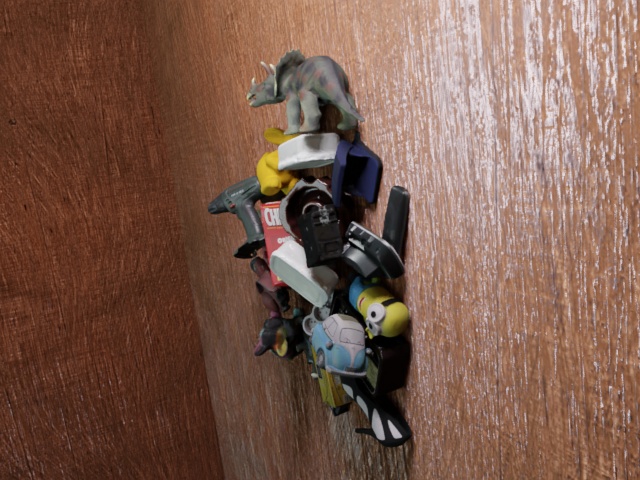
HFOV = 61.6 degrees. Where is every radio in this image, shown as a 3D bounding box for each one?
[{"bbox_3d":[0.102,0.212,1.176,0.230,0.073,0.131,51,144,44],"label":"radio"}]

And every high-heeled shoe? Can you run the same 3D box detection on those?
[{"bbox_3d":[0.129,0.330,1.201,0.145,0.086,0.248,-17,69,37],"label":"high-heeled shoe"}]

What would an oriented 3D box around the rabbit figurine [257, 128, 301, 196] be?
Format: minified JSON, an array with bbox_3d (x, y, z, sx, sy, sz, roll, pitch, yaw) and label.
[{"bbox_3d":[-0.080,-0.212,1.368,0.173,0.122,0.162,-42,52,47],"label":"rabbit figurine"}]

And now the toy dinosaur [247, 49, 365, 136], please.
[{"bbox_3d":[-0.012,-0.322,1.140,0.405,0.131,0.192,11,111,57],"label":"toy dinosaur"}]

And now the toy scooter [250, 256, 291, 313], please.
[{"bbox_3d":[-0.125,0.135,1.479,0.135,0.075,0.183,22,139,52],"label":"toy scooter"}]

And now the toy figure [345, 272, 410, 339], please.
[{"bbox_3d":[0.115,0.127,1.106,0.180,0.089,0.082,-127,19,-58],"label":"toy figure"}]

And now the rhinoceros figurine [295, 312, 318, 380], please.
[{"bbox_3d":[-0.009,0.286,1.467,0.112,0.073,0.190,3,103,54],"label":"rhinoceros figurine"}]

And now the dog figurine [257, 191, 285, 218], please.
[{"bbox_3d":[-0.106,-0.103,1.482,0.191,0.121,0.172,15,118,48],"label":"dog figurine"}]

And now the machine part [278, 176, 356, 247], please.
[{"bbox_3d":[-0.005,-0.058,1.211,0.180,0.056,0.179,10,112,27],"label":"machine part"}]

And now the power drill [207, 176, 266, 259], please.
[{"bbox_3d":[-0.210,-0.056,1.450,0.232,0.086,0.207,-30,59,32],"label":"power drill"}]

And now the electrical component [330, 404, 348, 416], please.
[{"bbox_3d":[0.051,0.398,1.408,0.075,0.048,0.119,58,151,35],"label":"electrical component"}]

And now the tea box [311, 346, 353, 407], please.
[{"bbox_3d":[0.045,0.310,1.319,0.068,0.098,0.169,-16,85,65],"label":"tea box"}]

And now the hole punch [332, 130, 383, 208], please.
[{"bbox_3d":[0.058,-0.136,1.099,0.116,0.092,0.142,-125,29,-47],"label":"hole punch"}]

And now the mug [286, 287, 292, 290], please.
[{"bbox_3d":[-0.077,0.092,1.518,0.110,0.081,0.107,45,151,43],"label":"mug"}]

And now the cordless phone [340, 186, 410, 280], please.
[{"bbox_3d":[0.115,-0.026,1.059,0.147,0.089,0.184,38,123,56],"label":"cordless phone"}]

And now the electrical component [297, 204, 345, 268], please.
[{"bbox_3d":[-0.002,-0.003,1.123,0.134,0.058,0.115,143,118,-69],"label":"electrical component"}]

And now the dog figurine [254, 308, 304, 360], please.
[{"bbox_3d":[-0.114,0.289,1.516,0.219,0.109,0.191,-60,-31,-68],"label":"dog figurine"}]

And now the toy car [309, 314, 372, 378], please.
[{"bbox_3d":[0.046,0.206,1.107,0.102,0.109,0.162,-67,22,15],"label":"toy car"}]
